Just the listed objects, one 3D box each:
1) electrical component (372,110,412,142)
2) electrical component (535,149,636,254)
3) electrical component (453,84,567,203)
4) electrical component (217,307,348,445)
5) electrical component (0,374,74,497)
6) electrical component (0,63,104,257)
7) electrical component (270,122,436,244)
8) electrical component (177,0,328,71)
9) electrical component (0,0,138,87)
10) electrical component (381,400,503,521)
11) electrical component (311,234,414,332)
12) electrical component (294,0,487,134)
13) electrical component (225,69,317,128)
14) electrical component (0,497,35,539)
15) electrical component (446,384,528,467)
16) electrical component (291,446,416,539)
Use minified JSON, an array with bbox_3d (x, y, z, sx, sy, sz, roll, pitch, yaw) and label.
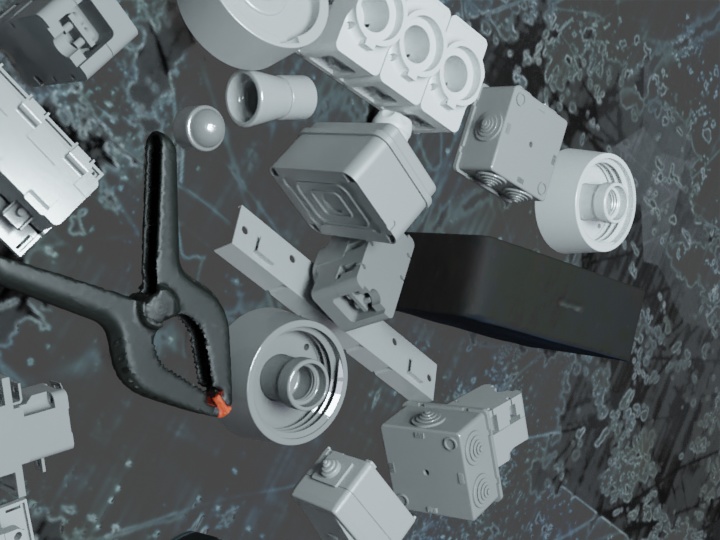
[{"bbox_3d":[0.020,-0.103,0.913,0.035,0.035,0.061,27,79,-39],"label":"electrical component"},{"bbox_3d":[0.234,-0.068,1.082,0.108,0.060,0.108,-5,98,-40],"label":"electrical component"},{"bbox_3d":[0.143,-0.118,1.008,0.100,0.048,0.099,25,79,-40],"label":"electrical component"},{"bbox_3d":[-0.058,0.086,0.848,0.108,0.060,0.108,-5,98,-40],"label":"electrical component"},{"bbox_3d":[-0.228,0.104,0.717,0.064,0.042,0.081,-15,105,-43],"label":"electrical component"},{"bbox_3d":[-0.225,-0.080,0.669,0.121,0.063,0.078,48,63,-19],"label":"electrical component"},{"bbox_3d":[-0.006,-0.071,0.843,0.057,0.113,0.078,-50,123,-22],"label":"electrical component"},{"bbox_3d":[-0.084,-0.199,0.790,0.108,0.060,0.108,18,61,-36],"label":"electrical component"},{"bbox_3d":[-0.190,-0.156,0.691,0.055,0.089,0.050,-50,123,-25],"label":"electrical component"},{"bbox_3d":[0.070,0.167,0.943,0.048,0.100,0.099,-29,113,-49],"label":"electrical component"},{"bbox_3d":[0.000,0.000,0.878,0.050,0.056,0.089,48,41,-29],"label":"electrical component"},{"bbox_3d":[0.032,-0.186,0.896,0.150,0.062,0.089,28,76,-39],"label":"electrical component"},{"bbox_3d":[-0.066,-0.133,0.833,0.065,0.044,0.044,-10,101,-44],"label":"electrical component"},{"bbox_3d":[-0.246,0.184,0.696,0.081,0.064,0.042,-18,107,-39],"label":"electrical component"},{"bbox_3d":[0.110,0.152,1.005,0.089,0.050,0.055,-22,108,-37],"label":"electrical component"},{"bbox_3d":[-0.011,0.197,0.899,0.061,0.062,0.096,-50,123,-25],"label":"electrical component"}]
